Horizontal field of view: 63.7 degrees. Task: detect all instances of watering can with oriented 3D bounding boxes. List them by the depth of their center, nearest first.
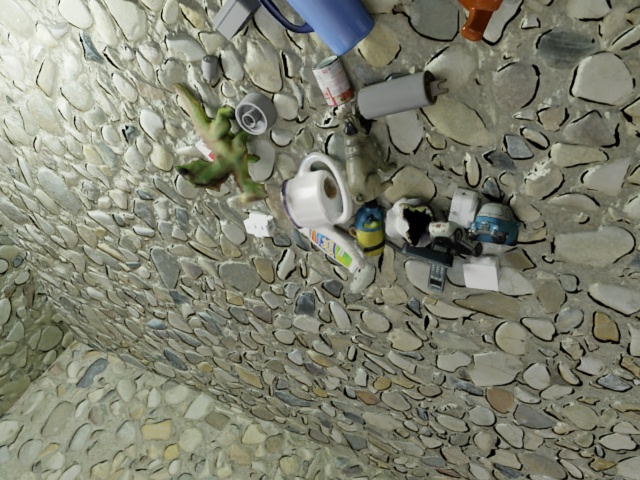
[{"bbox_3d":[0.004,-0.074,1.461,0.223,0.105,0.345,-9,100,41],"label":"watering can"}]

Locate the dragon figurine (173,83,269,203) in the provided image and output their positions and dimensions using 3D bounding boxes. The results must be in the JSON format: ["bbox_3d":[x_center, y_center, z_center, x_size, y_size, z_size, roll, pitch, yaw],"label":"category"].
[{"bbox_3d":[-0.302,-0.250,1.433,0.409,0.248,0.120,35,144,-5],"label":"dragon figurine"}]

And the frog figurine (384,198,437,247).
[{"bbox_3d":[0.243,-0.045,1.392,0.137,0.123,0.159,54,173,-1],"label":"frog figurine"}]
